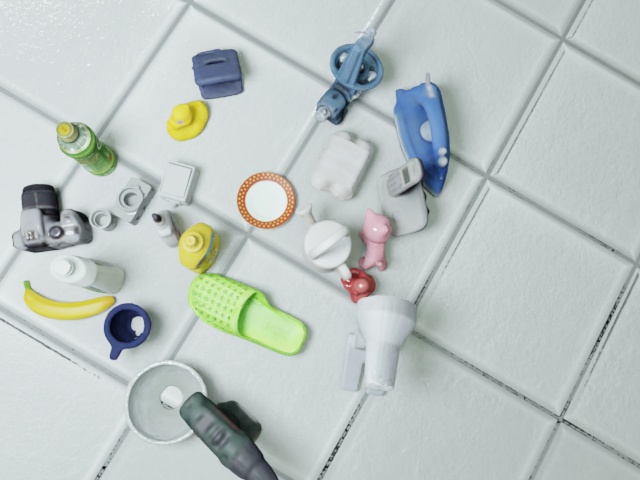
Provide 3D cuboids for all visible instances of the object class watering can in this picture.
[{"bbox_3d":[0.009,0.006,1.179,0.173,0.194,0.101,34,81,1],"label":"watering can"}]

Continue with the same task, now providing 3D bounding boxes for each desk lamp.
[{"bbox_3d":[0.116,0.217,1.148,0.118,0.213,0.203,9,81,-2],"label":"desk lamp"}]

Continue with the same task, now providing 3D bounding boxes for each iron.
[{"bbox_3d":[0.246,-0.232,1.257,0.118,0.141,0.258,-12,83,-6],"label":"iron"}]

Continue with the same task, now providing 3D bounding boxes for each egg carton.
[{"bbox_3d":[0.047,-0.166,1.269,0.107,0.069,0.150,25,81,0],"label":"egg carton"}]

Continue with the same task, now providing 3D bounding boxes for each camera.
[{"bbox_3d":[-0.566,-0.049,1.192,0.143,0.100,0.137,-9,83,-5],"label":"camera"}]

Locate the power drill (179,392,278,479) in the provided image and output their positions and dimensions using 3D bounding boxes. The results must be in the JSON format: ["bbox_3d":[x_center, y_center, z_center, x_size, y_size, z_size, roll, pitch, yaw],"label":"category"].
[{"bbox_3d":[-0.166,0.381,1.107,0.229,0.208,0.076,41,81,2],"label":"power drill"}]

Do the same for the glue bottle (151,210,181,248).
[{"bbox_3d":[-0.319,-0.032,1.171,0.037,0.173,0.078,-22,84,-7],"label":"glue bottle"}]

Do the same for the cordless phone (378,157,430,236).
[{"bbox_3d":[0.188,-0.091,1.211,0.094,0.185,0.147,-14,83,-6],"label":"cordless phone"}]

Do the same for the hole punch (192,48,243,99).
[{"bbox_3d":[-0.230,-0.377,1.267,0.108,0.091,0.101,-12,83,-6],"label":"hole punch"}]

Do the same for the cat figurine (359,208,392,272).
[{"bbox_3d":[0.122,0.000,1.227,0.067,0.117,0.128,0,82,-4],"label":"cat figurine"}]

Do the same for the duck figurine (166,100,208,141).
[{"bbox_3d":[-0.293,-0.271,1.250,0.104,0.086,0.077,-43,87,-8],"label":"duck figurine"}]

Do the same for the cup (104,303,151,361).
[{"bbox_3d":[-0.390,0.189,1.174,0.091,0.095,0.118,21,81,-1],"label":"cup"}]

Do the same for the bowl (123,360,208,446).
[{"bbox_3d":[-0.309,0.328,1.171,0.167,0.074,0.167,1,82,-4],"label":"bowl"}]

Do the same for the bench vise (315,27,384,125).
[{"bbox_3d":[0.070,-0.343,1.220,0.121,0.219,0.207,17,81,-1],"label":"bench vise"}]

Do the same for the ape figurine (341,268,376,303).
[{"bbox_3d":[0.085,0.097,1.224,0.076,0.092,0.078,6,82,-3],"label":"ape figurine"}]
